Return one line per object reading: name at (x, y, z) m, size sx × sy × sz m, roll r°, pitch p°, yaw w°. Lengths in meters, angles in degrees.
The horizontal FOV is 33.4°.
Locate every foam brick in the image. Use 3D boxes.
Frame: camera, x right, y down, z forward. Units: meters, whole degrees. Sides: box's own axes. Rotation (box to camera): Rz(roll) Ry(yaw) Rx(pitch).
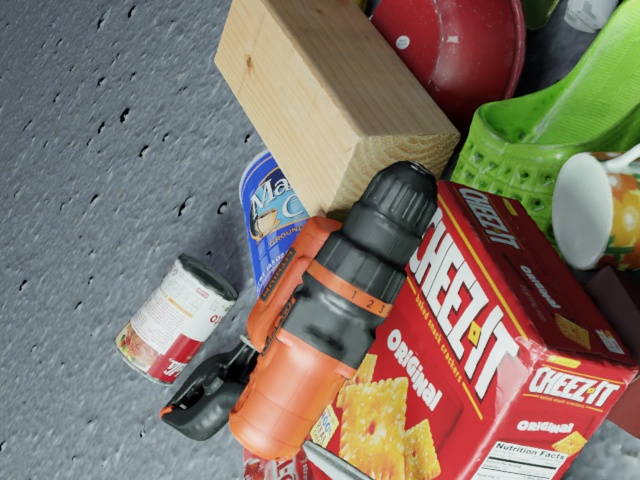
foam brick at (0.174, 0.063, 0.610) m, size 0.053 × 0.051 × 0.078 m, roll -44°, pitch 37°, yaw 19°

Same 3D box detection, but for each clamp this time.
clamp at (-0.073, 0.124, 0.873) m, size 0.172 × 0.039 × 0.120 m, roll -42°, pitch 19°, yaw 29°

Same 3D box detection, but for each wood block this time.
wood block at (0.006, -0.110, 0.813) m, size 0.206 × 0.090 × 0.091 m, roll 58°, pitch 140°, yaw 36°

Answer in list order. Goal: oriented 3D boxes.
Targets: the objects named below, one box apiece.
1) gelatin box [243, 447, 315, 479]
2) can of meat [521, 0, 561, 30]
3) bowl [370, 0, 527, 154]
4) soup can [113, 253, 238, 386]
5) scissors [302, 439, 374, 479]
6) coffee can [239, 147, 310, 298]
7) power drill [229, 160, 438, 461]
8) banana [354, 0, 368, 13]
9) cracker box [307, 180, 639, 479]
gelatin box at (-0.023, 0.173, 0.787) m, size 0.073 × 0.030 × 0.089 m, roll -33°, pitch 42°, yaw 31°
can of meat at (0.155, -0.219, 0.853) m, size 0.084 × 0.057 × 0.102 m, roll 25°, pitch 83°, yaw 54°
bowl at (0.083, -0.149, 0.833) m, size 0.162 × 0.055 × 0.162 m, roll -3°, pitch 86°, yaw 52°
soup can at (-0.130, 0.071, 0.966) m, size 0.102 × 0.068 × 0.069 m, roll -52°, pitch 35°, yaw 7°
scissors at (0.069, 0.188, 0.569) m, size 0.202 × 0.016 × 0.096 m, roll 21°, pitch 103°, yaw 14°
coffee can at (-0.005, 0.001, 0.837) m, size 0.103 × 0.102 × 0.140 m, roll -40°, pitch 38°, yaw 24°
power drill at (0.005, 0.031, 0.658) m, size 0.184 × 0.057 × 0.187 m, roll -58°, pitch 5°, yaw 3°
banana at (0.020, -0.241, 1.054) m, size 0.070 × 0.037 × 0.197 m, roll -14°, pitch 53°, yaw 45°
cracker box at (0.073, 0.097, 0.641) m, size 0.214 × 0.072 × 0.164 m, roll -63°, pitch 29°, yaw 27°
